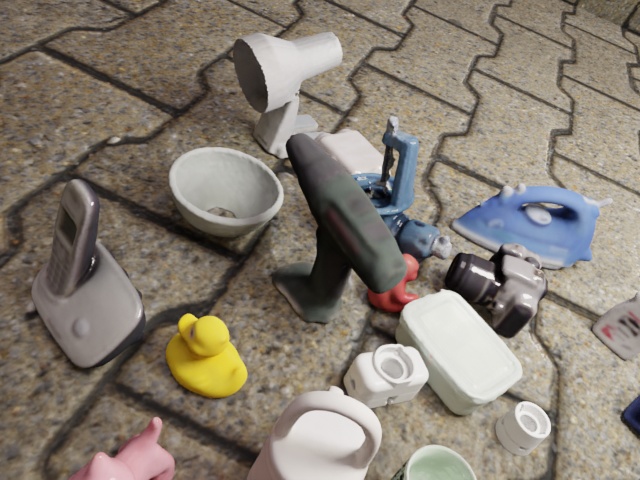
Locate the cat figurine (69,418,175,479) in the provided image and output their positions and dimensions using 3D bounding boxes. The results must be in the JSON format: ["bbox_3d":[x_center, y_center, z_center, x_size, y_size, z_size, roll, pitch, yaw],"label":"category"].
[{"bbox_3d":[-0.186,0.219,0.524,0.067,0.117,0.128,30,43,8],"label":"cat figurine"}]

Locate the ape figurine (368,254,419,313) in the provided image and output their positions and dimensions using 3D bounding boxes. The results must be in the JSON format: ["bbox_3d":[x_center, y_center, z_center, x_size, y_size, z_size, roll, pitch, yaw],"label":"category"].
[{"bbox_3d":[0.114,0.058,0.832,0.076,0.092,0.077,6,45,-18],"label":"ape figurine"}]

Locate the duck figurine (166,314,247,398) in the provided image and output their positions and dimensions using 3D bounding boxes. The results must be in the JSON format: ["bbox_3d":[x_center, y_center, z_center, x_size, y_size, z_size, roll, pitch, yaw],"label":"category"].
[{"bbox_3d":[-0.127,0.127,0.664,0.104,0.086,0.078,34,44,12],"label":"duck figurine"}]

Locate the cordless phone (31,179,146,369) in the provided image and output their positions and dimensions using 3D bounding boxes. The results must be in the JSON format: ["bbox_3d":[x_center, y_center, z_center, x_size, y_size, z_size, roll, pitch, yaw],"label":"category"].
[{"bbox_3d":[-0.251,0.037,0.627,0.094,0.185,0.147,-28,62,-40],"label":"cordless phone"}]

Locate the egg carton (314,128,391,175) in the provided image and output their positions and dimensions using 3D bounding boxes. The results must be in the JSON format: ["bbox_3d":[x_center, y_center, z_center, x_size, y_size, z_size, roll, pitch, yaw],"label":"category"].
[{"bbox_3d":[0.052,-0.135,1.014,0.107,0.069,0.150,-20,57,-37],"label":"egg carton"}]

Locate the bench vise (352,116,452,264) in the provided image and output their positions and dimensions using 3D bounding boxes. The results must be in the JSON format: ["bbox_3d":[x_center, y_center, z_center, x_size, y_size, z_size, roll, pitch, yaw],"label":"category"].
[{"bbox_3d":[0.123,-0.067,0.866,0.207,0.219,0.122,27,43,4],"label":"bench vise"}]

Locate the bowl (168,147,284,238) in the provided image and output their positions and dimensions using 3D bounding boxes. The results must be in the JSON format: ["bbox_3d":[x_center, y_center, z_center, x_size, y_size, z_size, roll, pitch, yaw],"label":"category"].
[{"bbox_3d":[-0.144,-0.059,0.851,0.168,0.074,0.167,12,44,-12],"label":"bowl"}]

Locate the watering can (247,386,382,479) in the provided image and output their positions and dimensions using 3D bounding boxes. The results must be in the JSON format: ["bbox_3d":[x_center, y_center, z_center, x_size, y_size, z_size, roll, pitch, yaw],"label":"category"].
[{"bbox_3d":[-0.004,0.214,0.550,0.101,0.194,0.172,8,45,-16],"label":"watering can"}]

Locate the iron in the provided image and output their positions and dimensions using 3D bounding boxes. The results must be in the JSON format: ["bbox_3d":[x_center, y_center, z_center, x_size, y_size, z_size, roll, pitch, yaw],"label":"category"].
[{"bbox_3d":[0.376,-0.044,1.010,0.259,0.141,0.118,11,44,-13],"label":"iron"}]

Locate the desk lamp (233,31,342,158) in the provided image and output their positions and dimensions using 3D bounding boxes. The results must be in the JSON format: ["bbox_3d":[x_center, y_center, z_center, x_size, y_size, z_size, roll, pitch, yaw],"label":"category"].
[{"bbox_3d":[-0.055,-0.254,0.982,0.204,0.213,0.117,-16,55,-34],"label":"desk lamp"}]

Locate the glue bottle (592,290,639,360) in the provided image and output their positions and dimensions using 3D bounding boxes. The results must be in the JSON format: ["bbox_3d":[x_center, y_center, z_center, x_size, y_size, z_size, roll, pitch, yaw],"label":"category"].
[{"bbox_3d":[0.504,0.111,0.886,0.037,0.173,0.078,-26,61,-39],"label":"glue bottle"}]

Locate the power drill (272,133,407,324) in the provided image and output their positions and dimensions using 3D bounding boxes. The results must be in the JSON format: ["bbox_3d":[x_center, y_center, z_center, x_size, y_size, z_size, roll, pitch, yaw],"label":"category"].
[{"bbox_3d":[0.007,0.003,0.755,0.076,0.208,0.229,-23,60,-38],"label":"power drill"}]

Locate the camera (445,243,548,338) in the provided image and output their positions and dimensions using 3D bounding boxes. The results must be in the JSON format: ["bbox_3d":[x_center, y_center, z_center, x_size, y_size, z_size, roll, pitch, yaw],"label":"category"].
[{"bbox_3d":[0.275,0.055,0.897,0.137,0.101,0.143,24,43,1],"label":"camera"}]

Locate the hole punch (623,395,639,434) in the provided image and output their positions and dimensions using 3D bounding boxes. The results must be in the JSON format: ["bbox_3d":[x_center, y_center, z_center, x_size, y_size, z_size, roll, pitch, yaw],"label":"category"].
[{"bbox_3d":[0.512,0.248,0.813,0.109,0.091,0.101,-20,57,-37],"label":"hole punch"}]
